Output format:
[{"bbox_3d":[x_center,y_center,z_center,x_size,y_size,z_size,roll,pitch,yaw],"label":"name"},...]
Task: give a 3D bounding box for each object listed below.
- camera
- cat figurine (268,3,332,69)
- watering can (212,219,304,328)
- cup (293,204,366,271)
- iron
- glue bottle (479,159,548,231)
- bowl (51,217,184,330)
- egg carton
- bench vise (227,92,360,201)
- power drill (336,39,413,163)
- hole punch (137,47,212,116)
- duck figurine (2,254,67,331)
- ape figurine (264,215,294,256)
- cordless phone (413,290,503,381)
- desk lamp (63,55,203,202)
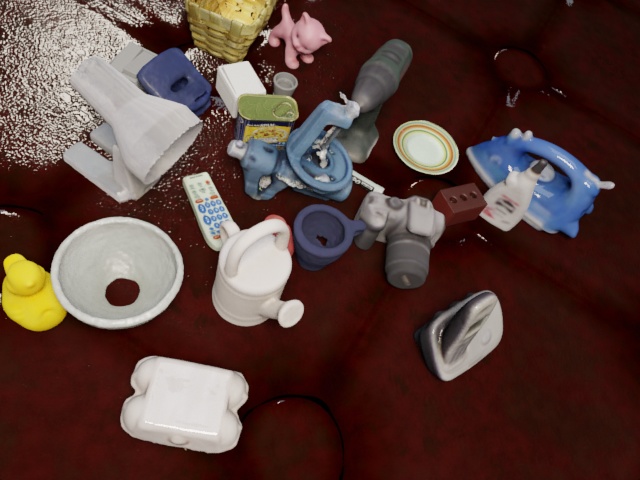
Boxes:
[{"bbox_3d":[0.130,-0.001,0.922,0.143,0.100,0.137,14,57,-7],"label":"camera"},{"bbox_3d":[-0.038,-0.402,1.108,0.067,0.117,0.127,-29,70,-28],"label":"cat figurine"},{"bbox_3d":[-0.084,0.041,0.780,0.172,0.194,0.101,35,57,7],"label":"watering can"},{"bbox_3d":[0.008,0.003,0.889,0.118,0.095,0.091,-10,63,-21],"label":"cup"},{"bbox_3d":[0.400,-0.129,1.053,0.258,0.141,0.119,39,57,9],"label":"iron"},{"bbox_3d":[0.340,-0.085,0.990,0.078,0.173,0.037,31,56,4],"label":"glue bottle"},{"bbox_3d":[-0.275,0.056,0.788,0.167,0.074,0.167,7,58,-12],"label":"bowl"},{"bbox_3d":[-0.170,0.209,0.728,0.150,0.069,0.107,12,57,-8],"label":"egg carton"},{"bbox_3d":[-0.030,-0.133,0.886,0.208,0.219,0.121,-10,62,-21],"label":"bench vise"},{"bbox_3d":[0.086,-0.235,0.987,0.075,0.208,0.230,27,56,2],"label":"power drill"},{"bbox_3d":[-0.245,-0.259,0.978,0.101,0.091,0.109,34,57,6],"label":"hole punch"},{"bbox_3d":[-0.377,0.064,0.748,0.078,0.086,0.104,-32,72,-29],"label":"duck figurine"},{"bbox_3d":[-0.071,-0.007,0.874,0.076,0.092,0.078,38,57,9],"label":"ape figurine"},{"bbox_3d":[0.228,0.117,0.828,0.148,0.185,0.094,-29,71,-28],"label":"cordless phone"},{"bbox_3d":[-0.278,-0.148,0.828,0.203,0.213,0.118,34,57,6],"label":"desk lamp"}]
